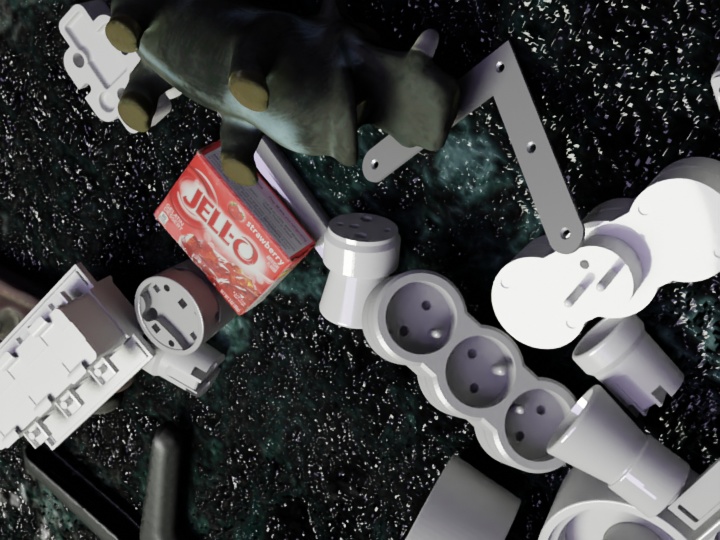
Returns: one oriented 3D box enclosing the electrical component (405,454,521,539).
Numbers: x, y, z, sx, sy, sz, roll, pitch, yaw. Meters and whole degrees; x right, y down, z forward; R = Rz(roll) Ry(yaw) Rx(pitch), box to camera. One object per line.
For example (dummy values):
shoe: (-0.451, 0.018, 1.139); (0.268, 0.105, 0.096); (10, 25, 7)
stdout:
electrical component: (0.057, 0.171, 0.635); (0.060, 0.108, 0.108); (27, 123, 11)

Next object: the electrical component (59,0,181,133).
electrical component: (-0.133, -0.126, 0.643); (0.058, 0.057, 0.078); (-33, 93, 37)

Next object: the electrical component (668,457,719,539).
electrical component: (0.223, 0.100, 0.525); (0.079, 0.063, 0.121); (40, 126, 10)

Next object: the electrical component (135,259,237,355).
electrical component: (-0.111, 0.021, 0.703); (0.055, 0.047, 0.055); (13, 118, 26)

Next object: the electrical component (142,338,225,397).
electrical component: (-0.121, 0.060, 0.733); (0.046, 0.040, 0.040); (30, 124, 9)

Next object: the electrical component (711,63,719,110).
electrical component: (0.202, -0.060, 0.470); (0.062, 0.061, 0.096); (-12, 113, 34)

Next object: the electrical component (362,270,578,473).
electrical component: (0.058, 0.057, 0.610); (0.138, 0.052, 0.074); (42, 171, -5)

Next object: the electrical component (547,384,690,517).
electrical component: (0.135, 0.096, 0.553); (0.065, 0.044, 0.044); (37, 126, 6)

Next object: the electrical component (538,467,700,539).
electrical component: (0.151, 0.161, 0.599); (0.108, 0.060, 0.108); (13, 118, 26)

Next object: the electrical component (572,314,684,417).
electrical component: (0.142, 0.049, 0.567); (0.046, 0.040, 0.040); (46, 127, -2)

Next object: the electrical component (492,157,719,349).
electrical component: (0.123, -0.001, 0.533); (0.138, 0.074, 0.052); (-31, 94, 37)

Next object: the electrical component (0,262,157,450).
electrical component: (-0.204, 0.064, 0.716); (0.121, 0.063, 0.078); (-41, 89, 28)

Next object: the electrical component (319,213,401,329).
electrical component: (0.000, 0.000, 0.627); (0.045, 0.045, 0.055); (18, 119, 24)
